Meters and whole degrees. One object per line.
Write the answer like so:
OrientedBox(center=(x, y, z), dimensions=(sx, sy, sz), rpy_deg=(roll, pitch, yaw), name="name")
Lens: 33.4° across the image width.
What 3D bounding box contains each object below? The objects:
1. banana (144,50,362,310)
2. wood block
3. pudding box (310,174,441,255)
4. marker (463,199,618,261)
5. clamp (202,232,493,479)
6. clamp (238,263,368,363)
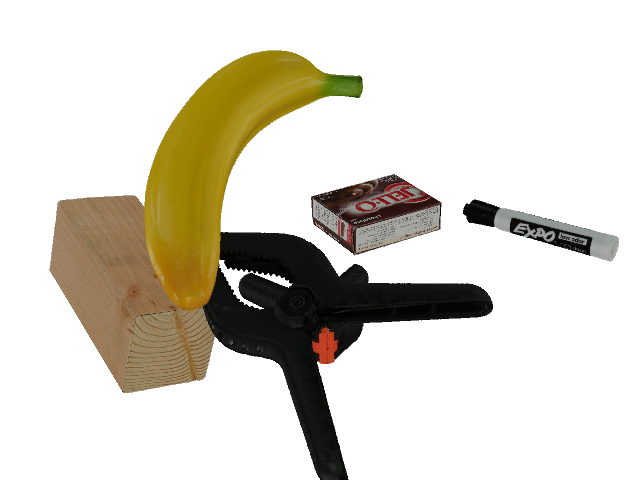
OrientedBox(center=(-0.044, -0.045, 0.529), dimensions=(0.070, 0.037, 0.197), rpy_deg=(18, 46, 16), name="banana")
OrientedBox(center=(-0.189, 0.046, 1.061), dimensions=(0.090, 0.091, 0.206), rpy_deg=(-6, 35, -34), name="wood block")
OrientedBox(center=(0.060, -0.029, 1.145), dimensions=(0.113, 0.039, 0.090), rpy_deg=(-18, 30, -25), name="pudding box")
OrientedBox(center=(0.163, -0.009, 0.804), dimensions=(0.121, 0.020, 0.020), rpy_deg=(17, 9, 30), name="marker")
OrientedBox(center=(-0.002, 0.046, 0.717), dimensions=(0.210, 0.164, 0.036), rpy_deg=(38, -22, 30), name="clamp")
OrientedBox(center=(-0.016, 0.060, 0.932), dimensions=(0.120, 0.039, 0.171), rpy_deg=(-8, 16, 4), name="clamp")
